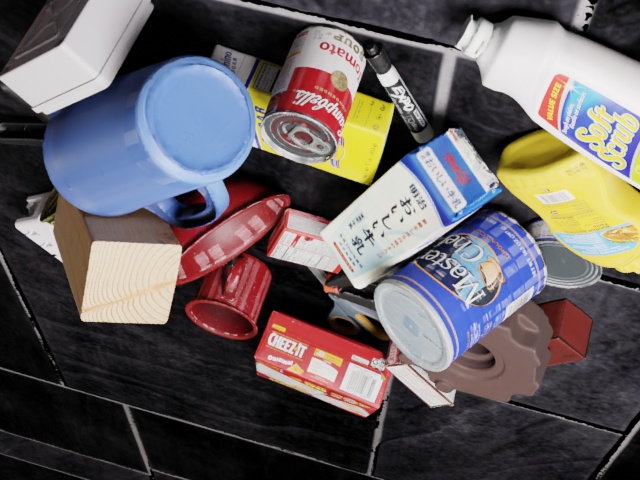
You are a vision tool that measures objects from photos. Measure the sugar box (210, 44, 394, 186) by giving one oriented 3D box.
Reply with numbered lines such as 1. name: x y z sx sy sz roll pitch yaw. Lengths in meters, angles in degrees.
1. sugar box: -0.023 -0.115 1.001 0.176 0.048 0.093 16 151 3

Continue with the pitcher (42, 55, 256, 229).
1. pitcher: -0.149 -0.087 0.975 0.149 0.145 0.243 2 177 -30

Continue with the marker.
1. marker: 0.070 -0.131 0.948 0.020 0.020 0.121 -2 144 32

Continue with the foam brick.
1. foam brick: 0.259 0.107 1.206 0.053 0.051 0.078 35 147 -28

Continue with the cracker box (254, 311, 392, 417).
1. cracker box: 0.003 0.163 1.375 0.164 0.072 0.214 22 168 3

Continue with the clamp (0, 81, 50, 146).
1. clamp: -0.271 -0.122 1.141 0.171 0.039 0.120 14 155 -4

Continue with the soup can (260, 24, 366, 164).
1. soup can: -0.004 -0.125 0.914 0.068 0.102 0.068 14 150 8

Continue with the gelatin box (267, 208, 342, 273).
1. gelatin box: -0.008 0.001 1.196 0.089 0.030 0.073 15 152 -11

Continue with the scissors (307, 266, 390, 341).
1. scissors: 0.012 0.073 1.329 0.201 0.016 0.096 38 146 -30

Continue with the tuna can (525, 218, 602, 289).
1. tuna can: 0.243 0.012 1.074 0.086 0.033 0.086 14 150 8

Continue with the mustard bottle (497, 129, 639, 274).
1. mustard bottle: 0.251 -0.026 0.979 0.096 0.058 0.191 -11 139 44

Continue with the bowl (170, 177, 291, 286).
1. bowl: -0.112 -0.019 1.148 0.055 0.161 0.162 54 152 11

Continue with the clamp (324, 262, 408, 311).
1. clamp: 0.104 0.047 1.211 0.210 0.036 0.164 8 145 17

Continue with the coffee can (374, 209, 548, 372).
1. coffee can: 0.138 0.048 1.046 0.103 0.140 0.103 42 152 28

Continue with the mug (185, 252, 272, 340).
1. mug: -0.108 0.060 1.309 0.093 0.081 0.117 18 151 2

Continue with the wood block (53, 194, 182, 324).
1. wood block: -0.219 0.001 1.129 0.090 0.206 0.090 4 113 -24

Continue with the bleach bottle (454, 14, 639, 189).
1. bleach bottle: 0.221 -0.107 0.857 0.250 0.068 0.103 25 148 -7

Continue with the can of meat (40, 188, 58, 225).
1. can of meat: -0.272 -0.035 1.272 0.083 0.057 0.102 31 149 -26

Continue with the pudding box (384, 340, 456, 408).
1. pudding box: 0.129 0.139 1.297 0.039 0.090 0.113 -10 140 40
